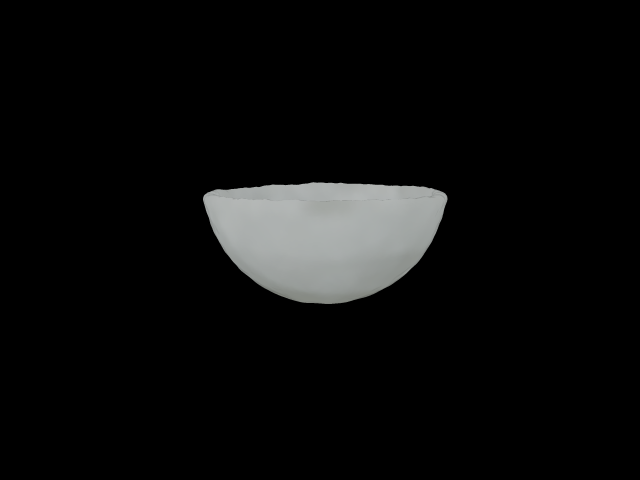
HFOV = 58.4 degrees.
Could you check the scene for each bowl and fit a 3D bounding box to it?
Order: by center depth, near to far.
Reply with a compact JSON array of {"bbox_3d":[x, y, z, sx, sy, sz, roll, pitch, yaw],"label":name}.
[{"bbox_3d":[0.004,0.001,0.400,0.167,0.075,0.167,0,9,0],"label":"bowl"}]
